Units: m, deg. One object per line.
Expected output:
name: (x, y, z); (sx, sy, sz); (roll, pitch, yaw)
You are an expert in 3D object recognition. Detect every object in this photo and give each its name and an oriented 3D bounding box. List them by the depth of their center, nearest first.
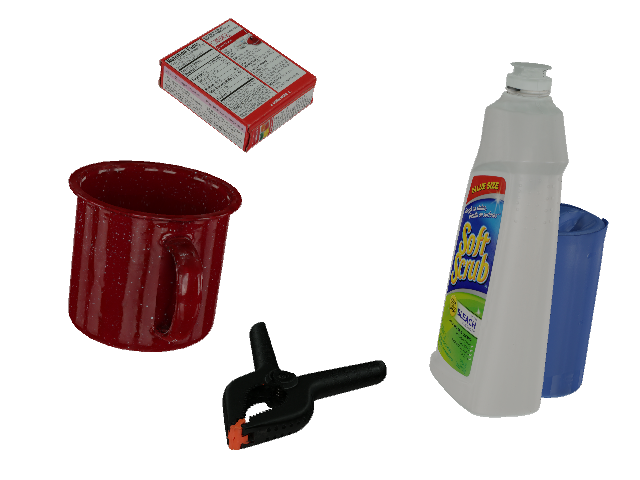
mug: (-0.089, 0.013, 0.576); (0.093, 0.081, 0.117); (-2, 23, -29)
gelatin box: (-0.060, -0.113, 0.764); (0.089, 0.030, 0.073); (37, 55, 19)
bleach bottle: (0.134, -0.004, 0.778); (0.068, 0.251, 0.103); (-1, 18, -15)
clamp: (-0.030, 0.156, 1.112); (0.165, 0.036, 0.209); (12, 26, 15)
pitcher: (0.289, 0.080, 1.398); (0.149, 0.243, 0.144); (6, 20, 16)
